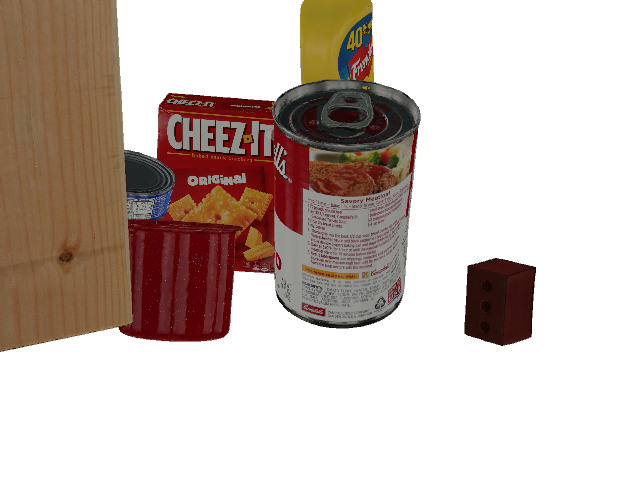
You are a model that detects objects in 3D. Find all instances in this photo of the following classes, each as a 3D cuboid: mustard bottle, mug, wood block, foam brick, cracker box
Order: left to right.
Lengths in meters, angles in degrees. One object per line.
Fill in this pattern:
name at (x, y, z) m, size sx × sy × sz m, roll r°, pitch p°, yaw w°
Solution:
wood block at (-0.168, -0.053, 0.611) m, size 0.090 × 0.206 × 0.090 m, roll -11°, pitch 26°, yaw -27°
mug at (-0.115, 0.028, 0.767) m, size 0.117 × 0.081 × 0.093 m, roll 2°, pitch 3°, yaw -31°
cracker box at (-0.121, -0.069, 1.347) m, size 0.164 × 0.214 × 0.072 m, roll 5°, pitch 21°, yaw 2°
mustard bottle at (0.015, -0.157, 0.928) m, size 0.058 × 0.192 × 0.096 m, roll 11°, pitch 31°, yaw 23°
foam brick at (0.186, 0.063, 1.105) m, size 0.051 × 0.078 × 0.053 m, roll -14°, pitch 20°, yaw -42°

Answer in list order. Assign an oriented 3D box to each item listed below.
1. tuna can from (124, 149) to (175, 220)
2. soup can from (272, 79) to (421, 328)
tuna can at (-0.178, -0.050, 0.977) m, size 0.086 × 0.034 × 0.086 m, roll 13°, pitch 28°, yaw -7°
soup can at (0.011, -0.017, 0.514) m, size 0.068 × 0.102 × 0.068 m, roll 1°, pitch 34°, yaw -1°
